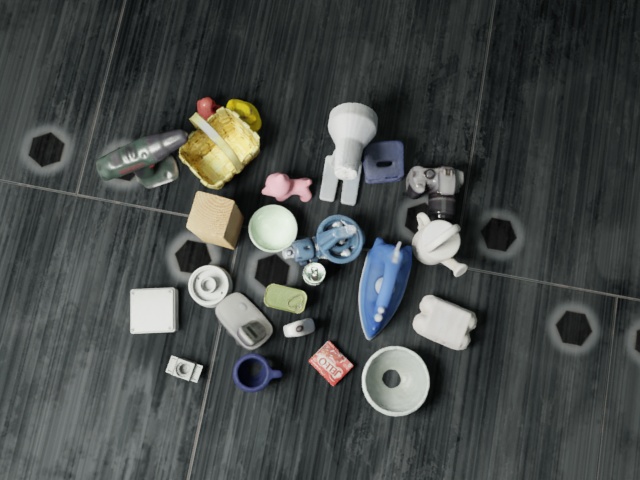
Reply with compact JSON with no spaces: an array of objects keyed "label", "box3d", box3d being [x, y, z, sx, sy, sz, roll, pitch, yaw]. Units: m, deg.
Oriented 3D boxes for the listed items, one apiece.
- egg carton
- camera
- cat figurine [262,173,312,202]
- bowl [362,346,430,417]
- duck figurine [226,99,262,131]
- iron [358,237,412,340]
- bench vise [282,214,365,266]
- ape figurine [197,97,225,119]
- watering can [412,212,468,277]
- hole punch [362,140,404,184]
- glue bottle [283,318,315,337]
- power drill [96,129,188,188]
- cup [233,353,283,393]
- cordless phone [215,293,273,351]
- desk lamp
[{"label":"egg carton","box3d":[0.313,0.208,1.438,0.150,0.069,0.107,21,82,1]},{"label":"camera","box3d":[0.298,-0.117,1.466,0.143,0.101,0.137,2,82,-2]},{"label":"cat figurine","box3d":[-0.082,-0.138,1.446,0.128,0.117,0.067,-3,82,-2]},{"label":"bowl","box3d":[0.182,0.344,1.412,0.167,0.074,0.167,0,82,-2]},{"label":"duck figurine","box3d":[-0.200,-0.331,1.484,0.104,0.086,0.077,44,83,4]},{"label":"iron","box3d":[0.159,0.122,1.407,0.118,0.141,0.258,14,82,0]},{"label":"bench vise","box3d":[0.019,0.015,1.378,0.207,0.219,0.121,-33,84,-6]},{"label":"ape figurine","box3d":[-0.286,-0.339,1.479,0.078,0.092,0.076,41,83,4]},{"label":"watering can","box3d":[0.297,0.007,1.401,0.173,0.194,0.101,35,83,3]},{"label":"hole punch","box3d":[0.166,-0.200,1.477,0.108,0.091,0.101,-6,82,-3]},{"label":"glue bottle","box3d":[-0.050,0.212,1.372,0.078,0.173,0.037,-15,83,-4]},{"label":"power drill","box3d":[-0.414,-0.196,1.396,0.229,0.208,0.075,-21,83,-4]},{"label":"cup","box3d":[-0.148,0.320,1.393,0.117,0.095,0.092,2,82,-2]},{"label":"cordless phone","box3d":[-0.188,0.196,1.363,0.147,0.185,0.094,44,83,4]},{"label":"desk lamp","box3d":[0.069,-0.208,1.413,0.118,0.213,0.203,8,82,0]}]
